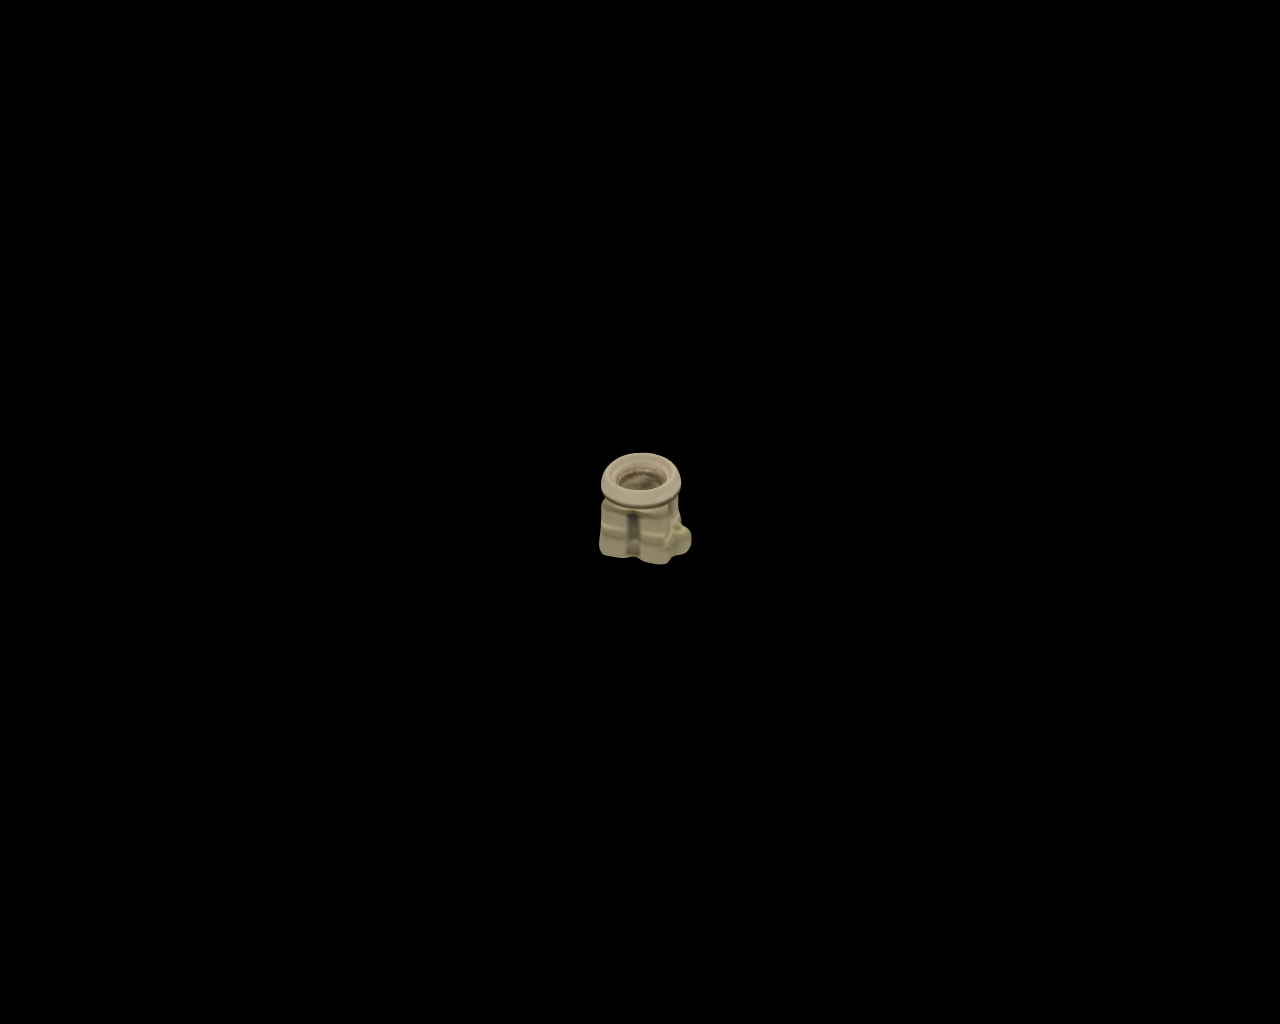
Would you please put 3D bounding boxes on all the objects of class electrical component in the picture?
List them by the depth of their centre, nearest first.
[{"bbox_3d":[0.001,-0.003,0.650,0.066,0.055,0.048,8,36,11],"label":"electrical component"}]
